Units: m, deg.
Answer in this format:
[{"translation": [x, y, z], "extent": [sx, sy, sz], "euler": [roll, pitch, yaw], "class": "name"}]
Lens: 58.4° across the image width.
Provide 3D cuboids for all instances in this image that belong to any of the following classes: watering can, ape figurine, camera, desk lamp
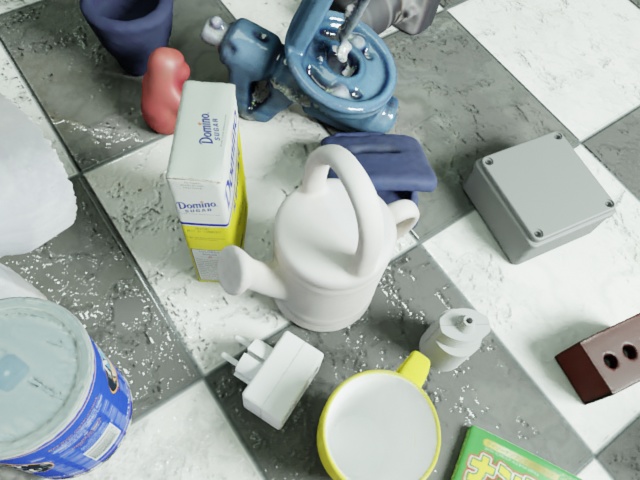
[{"translation": [0.005, 0.003, 0.468], "extent": [0.100, 0.194, 0.173], "euler": [40, 66, 14], "class": "watering can"}, {"translation": [-0.153, -0.158, 0.590], "extent": [0.076, 0.092, 0.077], "euler": [-34, 71, -21], "class": "ape figurine"}, {"translation": [0.059, -0.305, 0.685], "extent": [0.143, 0.101, 0.137], "euler": [42, 66, 14], "class": "camera"}, {"translation": [-0.273, 0.018, 0.417], "extent": [0.118, 0.213, 0.203], "euler": [34, 64, 11], "class": "desk lamp"}]

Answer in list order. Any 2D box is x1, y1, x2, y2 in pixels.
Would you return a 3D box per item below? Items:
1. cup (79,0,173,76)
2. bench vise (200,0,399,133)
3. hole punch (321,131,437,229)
[{"translation": [-0.206, -0.237, 0.622], "extent": [0.092, 0.095, 0.117], "euler": [-21, 67, -16], "class": "cup"}, {"translation": [-0.013, -0.185, 0.548], "extent": [0.207, 0.220, 0.121], "euler": [-1, 63, -7], "class": "bench vise"}, {"translation": [0.051, -0.069, 0.569], "extent": [0.109, 0.091, 0.101], "euler": [-2, 63, -7], "class": "hole punch"}]
